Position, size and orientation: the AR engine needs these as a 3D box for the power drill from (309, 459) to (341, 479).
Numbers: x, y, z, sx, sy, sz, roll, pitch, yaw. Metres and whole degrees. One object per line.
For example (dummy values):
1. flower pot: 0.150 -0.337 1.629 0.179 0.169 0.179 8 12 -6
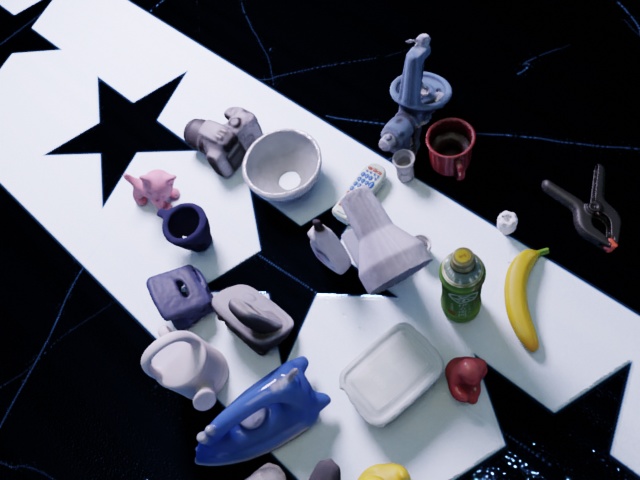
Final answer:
1. power drill: -0.004 0.435 0.813 0.075 0.209 0.230 11 68 17

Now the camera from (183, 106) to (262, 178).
1. camera: -0.221 -0.231 1.239 0.136 0.101 0.143 27 73 23

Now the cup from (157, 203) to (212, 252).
1. cup: -0.267 -0.020 1.152 0.117 0.095 0.092 23 72 21

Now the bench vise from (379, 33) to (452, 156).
1. bench vise: 0.186 -0.270 1.101 0.121 0.220 0.207 10 67 17

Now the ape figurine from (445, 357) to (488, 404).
1. ape figurine: 0.239 0.219 0.929 0.078 0.092 0.076 -35 63 -5

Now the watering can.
1. watering can: -0.229 0.212 0.977 0.172 0.194 0.101 25 72 22

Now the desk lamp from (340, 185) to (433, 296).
1. desk lamp: 0.101 0.011 0.990 0.118 0.214 0.203 -28 62 -2

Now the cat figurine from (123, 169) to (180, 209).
1. cat figurine: -0.353 -0.115 1.203 0.127 0.118 0.067 15 69 19

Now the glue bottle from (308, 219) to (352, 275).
1. glue bottle: 0.010 0.004 1.036 0.078 0.173 0.037 33 76 24

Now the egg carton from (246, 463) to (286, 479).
1. egg carton: -0.103 0.438 0.912 0.150 0.069 0.107 -38 63 -7

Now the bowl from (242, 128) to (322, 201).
1. bowl: -0.071 -0.143 1.179 0.167 0.075 0.167 -5 64 10

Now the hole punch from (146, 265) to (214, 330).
1. hole punch: -0.264 0.102 1.095 0.101 0.091 0.108 -33 63 -4

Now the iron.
1. iron: -0.118 0.291 0.944 0.258 0.142 0.118 -33 62 -4

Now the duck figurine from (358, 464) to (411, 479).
1. duck figurine: 0.091 0.386 0.885 0.104 0.086 0.077 -29 62 -2

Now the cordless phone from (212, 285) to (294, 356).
1. cordless phone: -0.134 0.119 1.005 0.147 0.185 0.094 32 75 24
